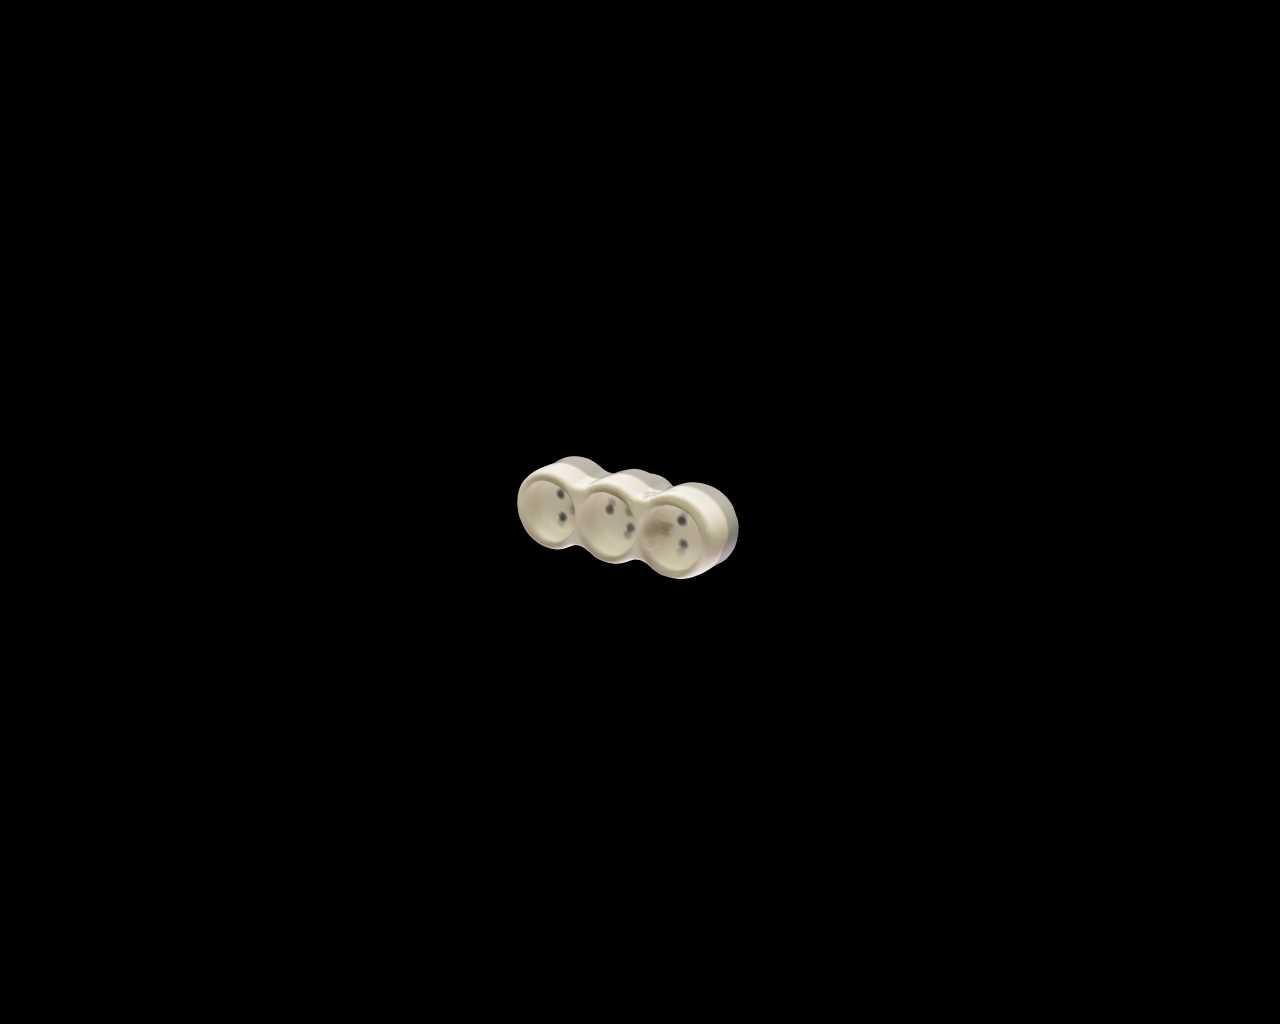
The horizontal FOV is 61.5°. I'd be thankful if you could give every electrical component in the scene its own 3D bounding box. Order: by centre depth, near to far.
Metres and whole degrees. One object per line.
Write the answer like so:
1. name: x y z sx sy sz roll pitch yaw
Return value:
1. electrical component: 0.001 -0.003 0.650 0.138 0.052 0.074 12 23 31
